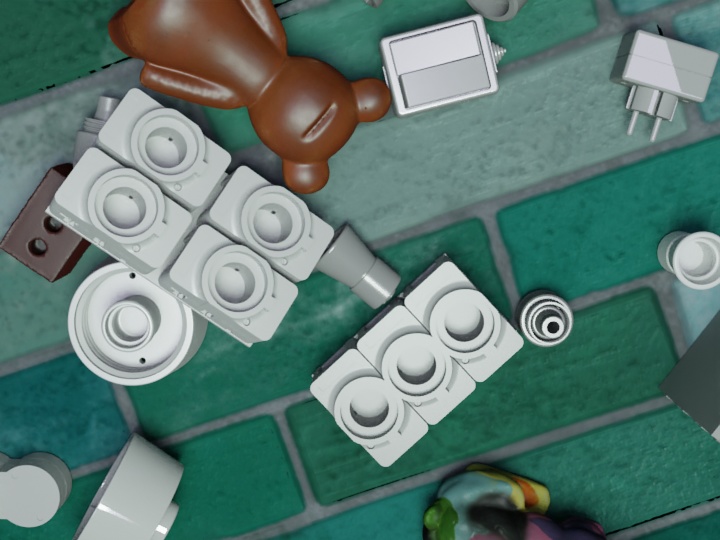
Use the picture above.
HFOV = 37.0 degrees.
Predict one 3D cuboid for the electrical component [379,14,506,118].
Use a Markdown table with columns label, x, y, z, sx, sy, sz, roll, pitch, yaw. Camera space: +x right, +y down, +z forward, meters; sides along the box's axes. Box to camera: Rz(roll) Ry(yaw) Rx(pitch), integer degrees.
| label | x | y | z | sx | sy | sz | roll | pitch | yaw |
| --- | --- | --- | --- | --- | --- | --- | --- | --- | --- |
| electrical component | 0.067 | -0.158 | 0.828 | 0.096 | 0.061 | 0.061 | -14 | 97 | 2 |

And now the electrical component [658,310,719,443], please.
| label | x | y | z | sx | sy | sz | roll | pitch | yaw |
| --- | --- | --- | --- | --- | --- | --- | --- | --- | --- |
| electrical component | 0.295 | 0.089 | 0.812 | 0.062 | 0.150 | 0.089 | 36 | 96 | -2 |

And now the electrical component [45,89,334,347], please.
| label | x | y | z | sx | sy | sz | roll | pitch | yaw |
| --- | --- | --- | --- | --- | --- | --- | --- | --- | --- |
| electrical component | -0.125 | -0.038 | 0.811 | 0.186 | 0.060 | 0.105 | 35 | 73 | -14 |

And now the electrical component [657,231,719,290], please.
| label | x | y | z | sx | sy | sz | roll | pitch | yaw |
| --- | --- | --- | --- | --- | --- | --- | --- | --- | --- |
| electrical component | 0.258 | -0.011 | 0.842 | 0.044 | 0.065 | 0.044 | 0 | 97 | 0 |

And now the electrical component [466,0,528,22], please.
| label | x | y | z | sx | sy | sz | roll | pitch | yaw |
| --- | --- | --- | --- | --- | --- | --- | --- | --- | --- |
| electrical component | 0.085 | -0.261 | 0.821 | 0.138 | 0.052 | 0.073 | 41 | 68 | -5 |

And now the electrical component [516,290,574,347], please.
| label | x | y | z | sx | sy | sz | roll | pitch | yaw |
| --- | --- | --- | --- | --- | --- | --- | --- | --- | --- |
| electrical component | 0.148 | 0.040 | 0.851 | 0.043 | 0.062 | 0.043 | 0 | 97 | 1 |

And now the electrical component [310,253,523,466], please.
| label | x | y | z | sx | sy | sz | roll | pitch | yaw |
| --- | --- | --- | --- | --- | --- | --- | --- | --- | --- |
| electrical component | 0.044 | 0.071 | 0.856 | 0.150 | 0.061 | 0.089 | -43 | 95 | 5 |

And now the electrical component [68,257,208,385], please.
| label | x | y | z | sx | sy | sz | roll | pitch | yaw |
| --- | --- | --- | --- | --- | --- | --- | --- | --- | --- |
| electrical component | -0.179 | 0.040 | 0.855 | 0.108 | 0.060 | 0.108 | 0 | 97 | 0 |

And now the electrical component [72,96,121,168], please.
| label | x | y | z | sx | sy | sz | roll | pitch | yaw |
| --- | --- | --- | --- | --- | --- | --- | --- | --- | --- |
| electrical component | -0.201 | -0.105 | 0.846 | 0.043 | 0.043 | 0.062 | 10 | 96 | -1 |

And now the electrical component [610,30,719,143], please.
| label | x | y | z | sx | sy | sz | roll | pitch | yaw |
| --- | --- | --- | --- | --- | --- | --- | --- | --- | --- |
| electrical component | 0.230 | -0.139 | 0.836 | 0.066 | 0.047 | 0.076 | 16 | 97 | -1 |

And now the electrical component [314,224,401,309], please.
| label | x | y | z | sx | sy | sz | roll | pitch | yaw |
| --- | --- | --- | --- | --- | --- | --- | --- | --- | --- |
| electrical component | 0.000 | 0.000 | 0.859 | 0.065 | 0.044 | 0.044 | 40 | 96 | -9 |

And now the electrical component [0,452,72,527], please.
| label | x | y | z | sx | sy | sz | roll | pitch | yaw |
| --- | --- | --- | --- | --- | --- | --- | --- | --- | --- |
| electrical component | -0.311 | 0.180 | 0.867 | 0.138 | 0.073 | 0.052 | 2 | 97 | 0 |

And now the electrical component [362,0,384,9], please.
| label | x | y | z | sx | sy | sz | roll | pitch | yaw |
| --- | --- | --- | --- | --- | --- | --- | --- | --- | --- |
| electrical component | 0.009 | -0.237 | 0.823 | 0.055 | 0.055 | 0.047 | 42 | 92 | -4 |

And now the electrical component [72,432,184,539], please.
| label | x | y | z | sx | sy | sz | roll | pitch | yaw |
| --- | --- | --- | --- | --- | --- | --- | --- | --- | --- |
| electrical component | -0.179 | 0.191 | 0.853 | 0.060 | 0.108 | 0.108 | 30 | 96 | -9 |
